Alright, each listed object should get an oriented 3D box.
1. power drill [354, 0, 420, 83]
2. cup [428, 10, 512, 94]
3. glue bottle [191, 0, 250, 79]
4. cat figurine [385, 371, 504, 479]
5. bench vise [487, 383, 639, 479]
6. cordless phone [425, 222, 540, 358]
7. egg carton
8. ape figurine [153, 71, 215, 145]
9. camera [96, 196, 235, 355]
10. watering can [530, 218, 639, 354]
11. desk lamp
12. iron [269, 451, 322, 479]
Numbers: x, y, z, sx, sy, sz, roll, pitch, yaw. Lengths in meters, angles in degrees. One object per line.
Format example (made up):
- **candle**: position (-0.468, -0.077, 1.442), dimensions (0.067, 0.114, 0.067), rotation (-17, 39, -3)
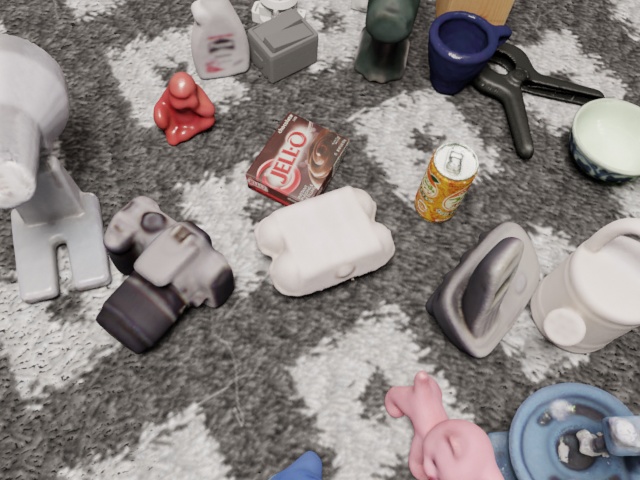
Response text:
- **power drill**: position (0.098, -0.324, 0.752), dimensions (0.075, 0.208, 0.229), rotation (11, 64, 2)
- **cup**: position (0.198, -0.252, 0.788), dimensions (0.118, 0.095, 0.091), rotation (-15, 66, -11)
- **glue bottle**: position (-0.132, -0.281, 0.734), dimensions (0.078, 0.173, 0.037), rotation (-17, 66, -12)
- **cat figurine**: position (0.120, 0.186, 0.553), dimensions (0.067, 0.118, 0.127), rotation (-18, 66, -12)
- **bench vise**: position (0.270, 0.174, 0.513), dimensions (0.207, 0.220, 0.121), rotation (-16, 66, -11)
- **cordless phone**: position (0.191, 0.032, 0.597), dimensions (0.094, 0.185, 0.148), rotation (36, 67, 13)
- **egg carton**: position (0.006, 0.002, 0.662), dimensions (0.150, 0.069, 0.107), rotation (-21, 67, -14)
- **ape figurine**: position (-0.172, -0.174, 0.724), dimensions (0.078, 0.092, 0.076), rotation (10, 63, 1)
- **camera**: position (-0.184, 0.040, 0.613), dimensions (0.143, 0.101, 0.137), rotation (34, 66, 12)
- **watering can**: position (0.299, 0.050, 0.591), dimensions (0.100, 0.194, 0.173), rotation (29, 65, 10)
- **desk lamp**: position (-0.301, -0.071, 0.596), dimensions (0.118, 0.213, 0.203), rotation (-15, 66, -11)
- **iron**: position (-0.059, 0.301, 0.470), dimensions (0.118, 0.141, 0.259), rotation (40, 68, 15)
